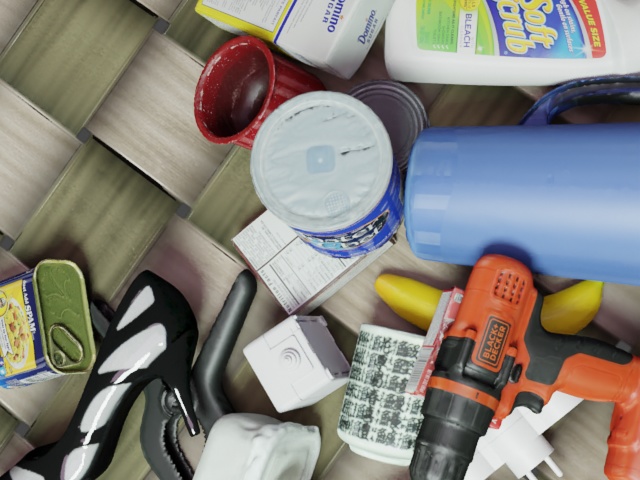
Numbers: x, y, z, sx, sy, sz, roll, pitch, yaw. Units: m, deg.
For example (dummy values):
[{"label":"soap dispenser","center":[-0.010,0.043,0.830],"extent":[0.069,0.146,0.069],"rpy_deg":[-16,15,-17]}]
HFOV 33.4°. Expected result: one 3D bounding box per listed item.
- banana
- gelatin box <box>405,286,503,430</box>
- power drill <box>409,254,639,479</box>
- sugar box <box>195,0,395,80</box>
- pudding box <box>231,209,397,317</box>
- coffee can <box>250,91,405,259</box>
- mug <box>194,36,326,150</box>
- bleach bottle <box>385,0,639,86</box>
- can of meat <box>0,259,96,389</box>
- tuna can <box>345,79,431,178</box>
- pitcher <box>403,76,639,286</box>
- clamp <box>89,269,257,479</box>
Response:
[{"label":"banana","center":[0.143,0.056,0.876],"extent":[0.198,0.037,0.069],"rpy_deg":[-3,54,10]},{"label":"gelatin box","center":[0.116,0.089,0.815],"extent":[0.073,0.030,0.089],"rpy_deg":[25,79,-10]},{"label":"power drill","center":[0.168,0.124,0.779],"extent":[0.187,0.057,0.184],"rpy_deg":[23,79,-13]},{"label":"sugar box","center":[-0.021,-0.205,0.906],"extent":[0.176,0.048,0.093],"rpy_deg":[31,93,38]},{"label":"pudding box","center":[-0.006,0.001,0.915],"extent":[0.113,0.039,0.090],"rpy_deg":[-39,76,8]},{"label":"coffee can","center":[0.011,-0.046,0.822],"extent":[0.103,0.140,0.103],"rpy_deg":[-2,80,9]},{"label":"mug","center":[-0.054,-0.118,0.911],"extent":[0.117,0.081,0.093],"rpy_deg":[22,92,43]},{"label":"bleach bottle","center":[0.182,-0.178,0.879],"extent":[0.251,0.068,0.102],"rpy_deg":[2,83,11]},{"label":"can of meat","center":[-0.252,0.077,0.944],"extent":[0.084,0.057,0.102],"rpy_deg":[-18,77,32]},{"label":"tuna can","center":[0.052,-0.092,0.913],"extent":[0.086,0.033,0.086],"rpy_deg":[-2,83,13]},{"label":"pitcher","center":[0.195,-0.041,0.831],"extent":[0.243,0.149,0.145],"rpy_deg":[4,118,17]},{"label":"clamp","center":[-0.109,0.131,0.921],"extent":[0.165,0.036,0.210],"rpy_deg":[-19,80,21]}]
